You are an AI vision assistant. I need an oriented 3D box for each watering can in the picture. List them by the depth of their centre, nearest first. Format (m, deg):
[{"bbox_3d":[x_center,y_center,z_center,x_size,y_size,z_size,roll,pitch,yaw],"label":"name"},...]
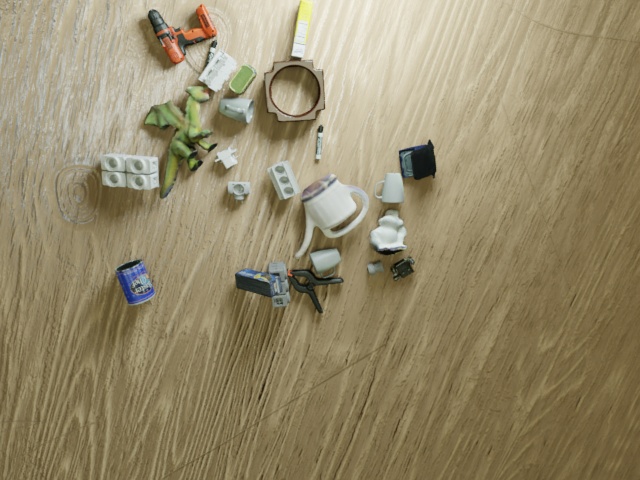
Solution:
[{"bbox_3d":[0.006,-0.093,1.857,0.347,0.105,0.222,-34,104,6],"label":"watering can"}]

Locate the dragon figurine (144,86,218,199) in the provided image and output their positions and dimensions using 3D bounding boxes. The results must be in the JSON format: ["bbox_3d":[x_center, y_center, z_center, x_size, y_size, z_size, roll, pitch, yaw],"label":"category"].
[{"bbox_3d":[-0.502,-0.360,1.777,0.243,0.123,0.407,46,103,4],"label":"dragon figurine"}]

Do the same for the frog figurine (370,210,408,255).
[{"bbox_3d":[0.251,-0.028,1.907,0.137,0.121,0.162,-8,71,8],"label":"frog figurine"}]
